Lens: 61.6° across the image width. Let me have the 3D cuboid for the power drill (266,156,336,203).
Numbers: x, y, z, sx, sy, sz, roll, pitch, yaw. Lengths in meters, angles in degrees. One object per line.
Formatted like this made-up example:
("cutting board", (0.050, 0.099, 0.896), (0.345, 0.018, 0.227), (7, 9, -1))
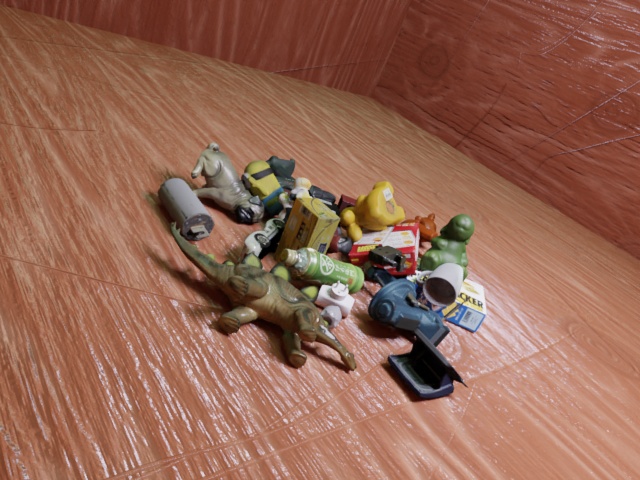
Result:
("power drill", (-0.082, -0.179, 1.687), (0.232, 0.086, 0.207), (5, 37, -29))

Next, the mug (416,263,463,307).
("mug", (0.292, 0.099, 1.286), (0.110, 0.080, 0.107), (8, 27, 33))

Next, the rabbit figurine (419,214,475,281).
("rabbit figurine", (0.350, 0.010, 1.382), (0.121, 0.170, 0.159), (28, 24, 11))

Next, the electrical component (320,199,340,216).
("electrical component", (-0.002, -0.070, 1.543), (0.115, 0.058, 0.134), (15, 25, -13))

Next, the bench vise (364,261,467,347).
("bench vise", (0.183, 0.134, 1.215), (0.223, 0.128, 0.241), (7, 33, -38))

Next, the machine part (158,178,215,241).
("machine part", (-0.314, -0.073, 1.252), (0.079, 0.079, 0.243), (2, 31, -40))

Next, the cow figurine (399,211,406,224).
("cow figurine", (0.186, -0.071, 1.680), (0.127, 0.085, 0.195), (33, 28, 7))

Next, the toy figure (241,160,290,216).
("toy figure", (-0.137, -0.129, 1.440), (0.180, 0.082, 0.089), (49, 59, -7))

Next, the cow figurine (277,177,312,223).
("cow figurine", (-0.065, -0.073, 1.358), (0.068, 0.167, 0.098), (13, 24, -34))

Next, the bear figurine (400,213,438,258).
("bear figurine", (0.314, -0.010, 1.631), (0.132, 0.120, 0.196), (42, 25, 29))

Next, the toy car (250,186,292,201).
("toy car", (-0.151, -0.131, 1.522), (0.202, 0.053, 0.089), (5, 28, -17))

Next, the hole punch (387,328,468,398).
("hole punch", (0.208, 0.251, 1.052), (0.142, 0.092, 0.115), (44, 1, 44))

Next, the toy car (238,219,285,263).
("toy car", (-0.131, 0.005, 1.252), (0.056, 0.073, 0.202), (26, 24, 6))

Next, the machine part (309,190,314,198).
("machine part", (-0.037, -0.090, 1.455), (0.039, 0.084, 0.139), (58, 13, -38))

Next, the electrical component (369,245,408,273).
("electrical component", (0.159, 0.044, 1.253), (0.078, 0.045, 0.102), (-18, 27, -38))

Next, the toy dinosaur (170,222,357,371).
("toy dinosaur", (-0.121, 0.104, 1.035), (0.471, 0.105, 0.198), (34, 17, 3))

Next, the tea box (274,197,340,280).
("tea box", (-0.033, -0.003, 1.240), (0.068, 0.169, 0.098), (-2, 35, -41))

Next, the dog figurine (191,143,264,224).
("dog figurine", (-0.220, -0.142, 1.375), (0.191, 0.172, 0.121), (18, 34, 7))

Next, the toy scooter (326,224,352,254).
("toy scooter", (-0.003, -0.004, 1.377), (0.135, 0.075, 0.184), (-3, 17, -11))

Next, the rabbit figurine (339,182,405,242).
("rabbit figurine", (0.118, -0.060, 1.443), (0.162, 0.173, 0.121), (-46, 113, -44))
